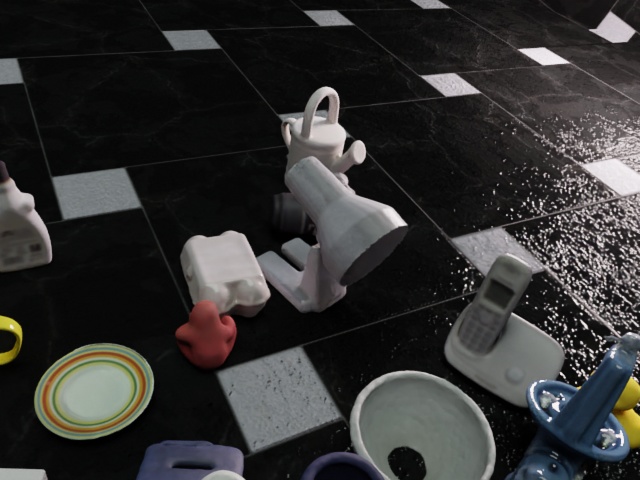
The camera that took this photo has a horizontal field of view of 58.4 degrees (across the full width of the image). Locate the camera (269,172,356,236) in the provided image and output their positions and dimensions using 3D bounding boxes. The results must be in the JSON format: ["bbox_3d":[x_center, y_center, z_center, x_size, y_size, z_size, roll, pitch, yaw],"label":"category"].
[{"bbox_3d":[-0.015,-0.061,0.963,0.137,0.101,0.143,2,40,-11],"label":"camera"}]

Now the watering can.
[{"bbox_3d":[0.003,-0.181,1.036,0.172,0.194,0.101,17,40,7],"label":"watering can"}]

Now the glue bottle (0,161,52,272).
[{"bbox_3d":[-0.416,-0.033,0.775,0.078,0.173,0.037,-11,45,-25],"label":"glue bottle"}]

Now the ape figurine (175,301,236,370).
[{"bbox_3d":[-0.145,0.114,0.731,0.078,0.092,0.076,3,40,-10],"label":"ape figurine"}]

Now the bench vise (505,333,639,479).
[{"bbox_3d":[0.284,0.213,0.619,0.121,0.220,0.208,20,40,10],"label":"bench vise"}]

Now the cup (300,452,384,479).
[{"bbox_3d":[0.030,0.281,0.573,0.117,0.095,0.092,21,41,11],"label":"cup"}]

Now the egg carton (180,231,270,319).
[{"bbox_3d":[-0.140,0.050,0.825,0.107,0.069,0.150,-10,44,-24],"label":"egg carton"}]

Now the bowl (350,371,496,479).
[{"bbox_3d":[0.110,0.239,0.658,0.167,0.075,0.167,7,40,-6],"label":"bowl"}]

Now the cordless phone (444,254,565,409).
[{"bbox_3d":[0.256,0.117,0.752,0.147,0.185,0.094,29,43,21],"label":"cordless phone"}]

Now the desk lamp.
[{"bbox_3d":[0.007,0.003,0.804,0.118,0.213,0.202,-28,53,-37],"label":"desk lamp"}]

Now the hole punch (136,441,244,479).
[{"bbox_3d":[-0.133,0.247,0.578,0.109,0.091,0.101,6,40,-7],"label":"hole punch"}]

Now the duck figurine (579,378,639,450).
[{"bbox_3d":[0.387,0.215,0.746,0.104,0.086,0.078,35,45,26],"label":"duck figurine"}]
